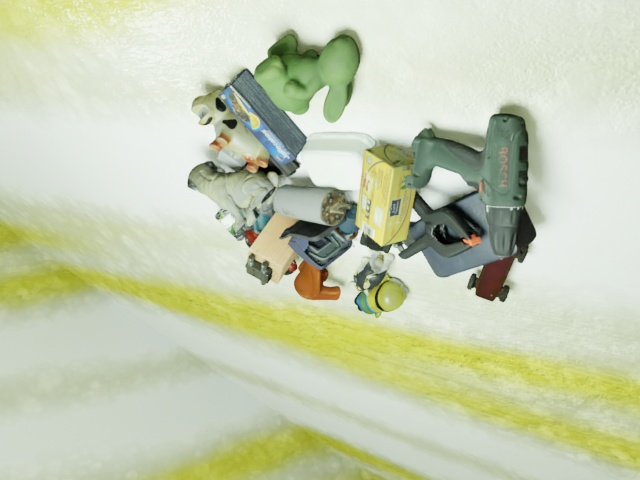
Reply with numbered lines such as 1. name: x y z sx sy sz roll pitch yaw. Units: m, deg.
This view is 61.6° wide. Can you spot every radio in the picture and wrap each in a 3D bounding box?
1. radio: 0.288 -0.016 1.029 0.131 0.073 0.229 62 147 2

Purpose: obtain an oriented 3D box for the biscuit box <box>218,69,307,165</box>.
1. biscuit box: -0.115 -0.251 1.118 0.202 0.063 0.059 47 148 -22

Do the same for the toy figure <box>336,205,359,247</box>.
1. toy figure: 0.067 -0.028 1.273 0.064 0.058 0.154 34 154 10

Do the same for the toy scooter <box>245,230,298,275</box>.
1. toy scooter: -0.122 0.008 1.466 0.184 0.075 0.135 43 144 2

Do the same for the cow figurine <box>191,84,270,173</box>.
1. cow figurine: -0.186 -0.246 1.156 0.195 0.127 0.085 30 153 -23

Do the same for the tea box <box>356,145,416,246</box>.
1. tea box: 0.128 -0.086 1.039 0.098 0.068 0.169 45 139 44

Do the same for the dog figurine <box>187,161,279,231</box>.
1. dog figurine: -0.203 -0.140 1.248 0.190 0.172 0.121 45 -171 7

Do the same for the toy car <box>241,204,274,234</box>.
1. toy car: -0.170 -0.103 1.355 0.161 0.109 0.103 45 126 1

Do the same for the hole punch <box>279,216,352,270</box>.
1. hole punch: -0.002 -0.004 1.203 0.116 0.142 0.092 17 135 45

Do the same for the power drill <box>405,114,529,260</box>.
1. power drill: 0.247 -0.100 0.906 0.208 0.086 0.231 23 114 45

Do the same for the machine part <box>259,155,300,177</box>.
1. machine part: -0.107 -0.170 1.251 0.084 0.039 0.139 41 147 -24

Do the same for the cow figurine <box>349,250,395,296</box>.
1. cow figurine: 0.122 0.094 1.355 0.068 0.098 0.167 27 149 -1

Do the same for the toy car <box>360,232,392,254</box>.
1. toy car: 0.135 -0.035 1.203 0.074 0.056 0.201 18 148 12

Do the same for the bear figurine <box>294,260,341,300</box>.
1. bear figurine: 0.000 0.063 1.432 0.120 0.132 0.195 50 132 44

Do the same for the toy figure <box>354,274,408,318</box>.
1. toy figure: 0.157 0.157 1.418 0.082 0.089 0.180 36 148 -19

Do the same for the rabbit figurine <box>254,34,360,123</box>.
1. rabbit figurine: -0.004 -0.281 0.929 0.170 0.121 0.159 -12 122 31

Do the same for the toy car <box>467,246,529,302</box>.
1. toy car: 0.368 0.057 1.121 0.089 0.053 0.201 18 142 16

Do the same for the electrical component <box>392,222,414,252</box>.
1. electrical component: 0.212 0.001 1.191 0.102 0.045 0.078 12 145 31

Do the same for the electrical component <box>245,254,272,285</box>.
1. electrical component: -0.141 0.070 1.227 0.063 0.021 0.094 27 149 10

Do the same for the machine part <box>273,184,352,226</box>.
1. machine part: -0.026 -0.079 1.182 0.243 0.079 0.079 14 145 46
